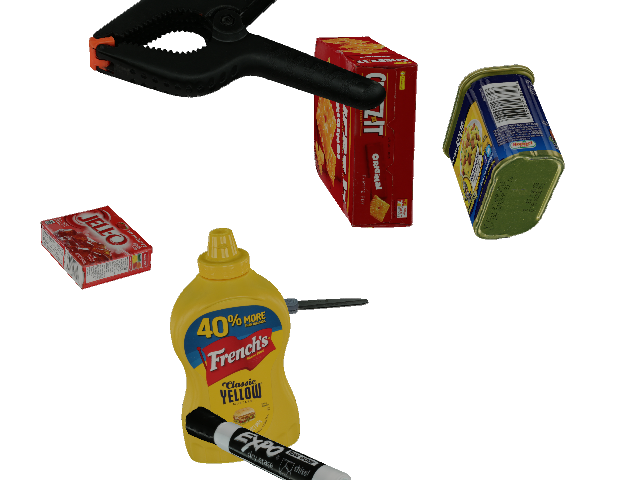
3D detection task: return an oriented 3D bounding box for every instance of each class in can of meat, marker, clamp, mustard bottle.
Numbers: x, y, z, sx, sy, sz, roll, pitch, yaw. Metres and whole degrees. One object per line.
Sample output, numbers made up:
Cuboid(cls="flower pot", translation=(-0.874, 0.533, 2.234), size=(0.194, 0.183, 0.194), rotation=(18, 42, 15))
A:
Cuboid(cls="can of meat", translation=(0.133, -0.062, 0.778), size=(0.057, 0.084, 0.102), rotation=(-6, -34, -10))
Cuboid(cls="marker", translation=(-0.034, 0.123, 0.621), size=(0.121, 0.020, 0.020), rotation=(16, 10, 38))
Cuboid(cls="clamp", translation=(-0.061, -0.144, 0.785), size=(0.209, 0.165, 0.036), rotation=(-17, -27, -18))
Cuboid(cls="mustard bottle", translation=(-0.071, 0.082, 0.862), size=(0.096, 0.192, 0.058), rotation=(-8, 20, -11))

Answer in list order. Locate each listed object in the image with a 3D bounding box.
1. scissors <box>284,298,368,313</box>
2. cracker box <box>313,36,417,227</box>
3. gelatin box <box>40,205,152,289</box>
Cuboid(cls="scissors", translation=(-0.042, 0.082, 1.194), size=(0.201, 0.016, 0.096), rotation=(4, 24, -5))
Cuboid(cls="cracker box", translation=(0.042, -0.121, 1.127), size=(0.072, 0.164, 0.214), rotation=(-3, 18, -9))
Cuboid(cls="gelatin box", translation=(-0.212, 0.004, 1.008), size=(0.073, 0.030, 0.089), rotation=(-16, 39, -35))
